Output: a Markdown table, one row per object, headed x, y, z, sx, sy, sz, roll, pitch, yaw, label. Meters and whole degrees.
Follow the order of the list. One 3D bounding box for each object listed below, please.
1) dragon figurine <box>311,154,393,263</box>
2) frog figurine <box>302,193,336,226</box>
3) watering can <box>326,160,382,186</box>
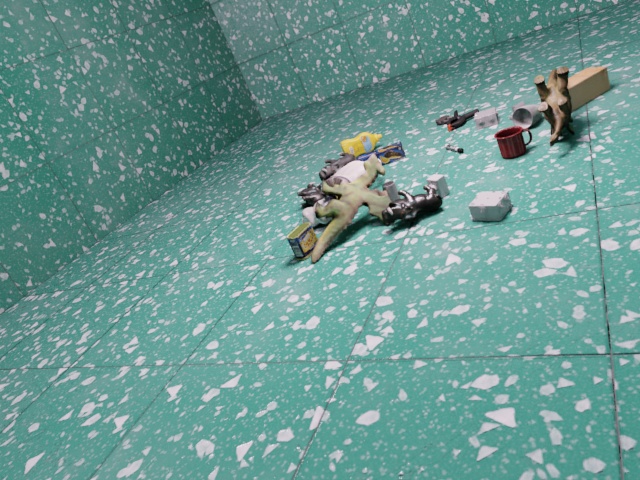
| x | y | z | sx | sy | sz | roll | pitch | yaw | label |
| --- | --- | --- | --- | --- | --- | --- | --- | --- | --- |
| 0.120 | -0.100 | 1.659 | 0.243 | 0.120 | 0.418 | 3 | 63 | 19 | dragon figurine |
| 0.006 | -0.092 | 1.834 | 0.158 | 0.122 | 0.140 | -57 | 18 | 15 | frog figurine |
| 0.097 | -0.234 | 2.034 | 0.228 | 0.103 | 0.345 | -40 | 15 | -34 | watering can |
